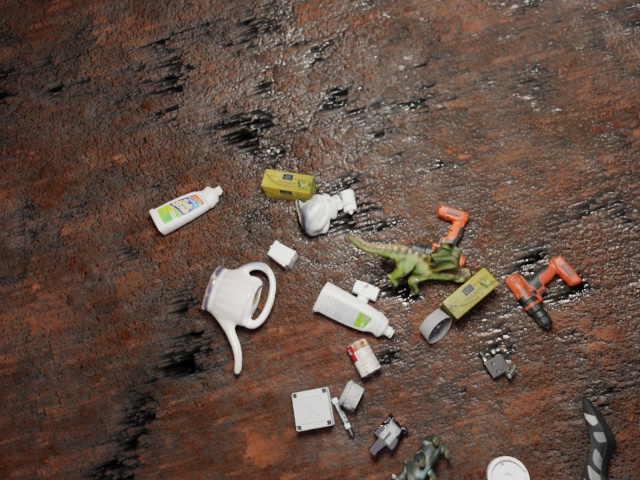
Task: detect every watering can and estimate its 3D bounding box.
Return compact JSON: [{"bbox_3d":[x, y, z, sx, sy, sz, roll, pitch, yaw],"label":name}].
[{"bbox_3d":[-0.274,0.223,1.625,0.225,0.102,0.352,17,73,13],"label":"watering can"}]

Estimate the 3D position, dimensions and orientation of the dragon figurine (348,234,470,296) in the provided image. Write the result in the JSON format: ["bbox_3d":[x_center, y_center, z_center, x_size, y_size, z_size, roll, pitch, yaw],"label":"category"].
[{"bbox_3d":[0.298,0.049,1.525,0.240,0.406,0.125,-26,46,39],"label":"dragon figurine"}]

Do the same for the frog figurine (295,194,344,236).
[{"bbox_3d":[0.005,-0.086,1.702,0.160,0.124,0.136,-11,103,-6],"label":"frog figurine"}]
